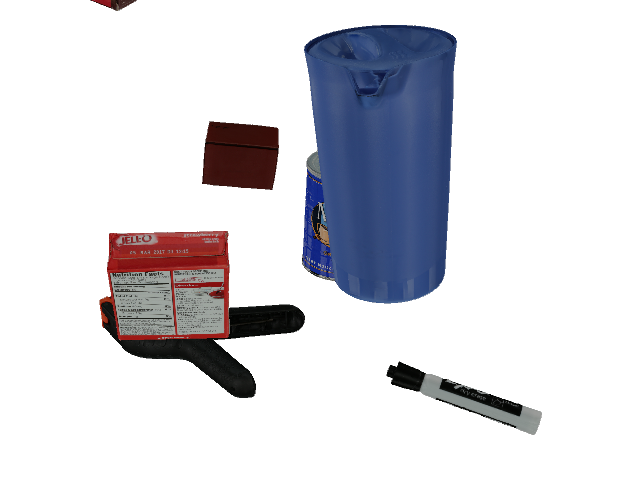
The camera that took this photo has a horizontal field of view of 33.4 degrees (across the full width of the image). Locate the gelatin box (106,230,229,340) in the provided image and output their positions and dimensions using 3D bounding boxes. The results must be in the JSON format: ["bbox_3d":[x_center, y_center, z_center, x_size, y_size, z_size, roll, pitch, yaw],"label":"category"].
[{"bbox_3d":[-0.094,0.029,0.674,0.073,0.030,0.089,-1,-35,-6],"label":"gelatin box"}]

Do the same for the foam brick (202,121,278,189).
[{"bbox_3d":[-0.085,-0.091,1.140,0.078,0.051,0.053,5,31,-3],"label":"foam brick"}]

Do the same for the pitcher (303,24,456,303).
[{"bbox_3d":[0.062,-0.074,0.991,0.149,0.243,0.145,-20,30,-30],"label":"pitcher"}]

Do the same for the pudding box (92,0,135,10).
[{"bbox_3d":[-0.164,-0.222,0.819,0.090,0.039,0.113,23,34,12],"label":"pudding box"}]

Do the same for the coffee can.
[{"bbox_3d":[0.030,-0.033,1.342,0.103,0.140,0.103,3,27,-1],"label":"coffee can"}]

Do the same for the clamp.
[{"bbox_3d":[-0.100,0.072,0.894,0.172,0.039,0.120,18,27,23],"label":"clamp"}]

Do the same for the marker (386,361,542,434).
[{"bbox_3d":[0.109,0.120,0.820,0.121,0.020,0.020,19,3,8],"label":"marker"}]
